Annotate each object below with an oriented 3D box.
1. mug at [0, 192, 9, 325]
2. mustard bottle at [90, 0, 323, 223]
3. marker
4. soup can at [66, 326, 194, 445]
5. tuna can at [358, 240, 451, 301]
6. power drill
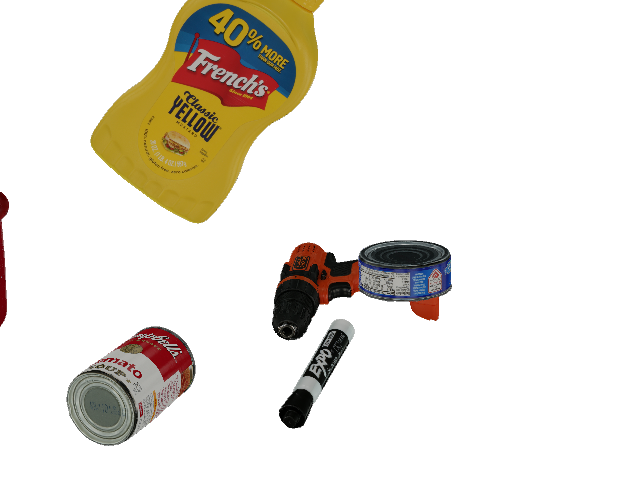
[{"bbox_3d":[-0.249,0.019,0.659,0.117,0.081,0.093,-18,33,-39],"label":"mug"},{"bbox_3d":[-0.058,-0.110,0.689,0.096,0.192,0.058,37,16,-8],"label":"mustard bottle"},{"bbox_3d":[-0.002,0.092,0.743,0.020,0.020,0.121,0,25,20],"label":"marker"},{"bbox_3d":[-0.160,0.122,0.906,0.069,0.068,0.102,0,16,23],"label":"soup can"},{"bbox_3d":[0.077,0.027,0.976,0.086,0.034,0.086,-2,16,0],"label":"tuna can"},{"bbox_3d":[0.042,0.056,1.225,0.188,0.057,0.184,0,28,8],"label":"power drill"}]
